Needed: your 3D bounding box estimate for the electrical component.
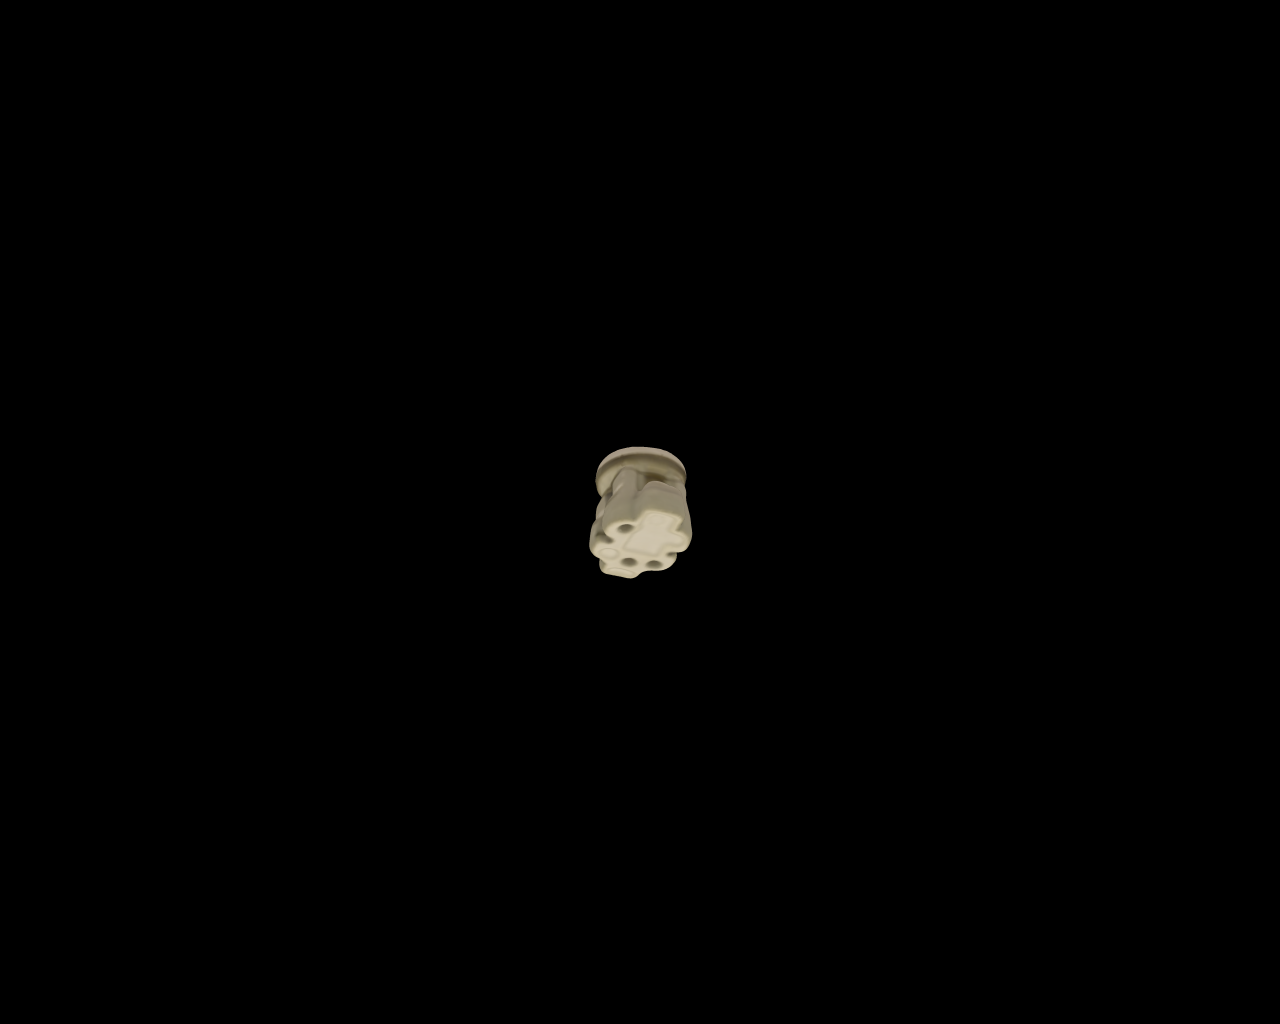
[{"bbox_3d":[0.001,-0.003,0.650,0.058,0.057,0.078,13,-38,-18],"label":"electrical component"}]
